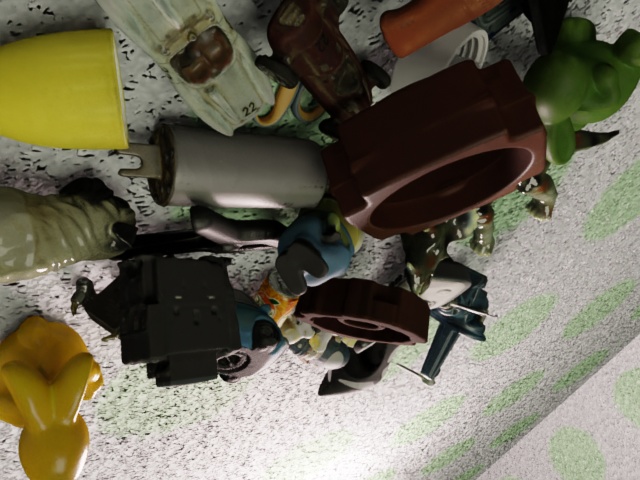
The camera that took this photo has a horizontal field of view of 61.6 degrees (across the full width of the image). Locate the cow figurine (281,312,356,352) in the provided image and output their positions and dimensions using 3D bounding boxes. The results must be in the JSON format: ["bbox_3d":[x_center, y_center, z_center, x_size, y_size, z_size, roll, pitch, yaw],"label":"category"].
[{"bbox_3d":[0.011,0.118,0.833,0.167,0.068,0.098,4,124,-44],"label":"cow figurine"}]

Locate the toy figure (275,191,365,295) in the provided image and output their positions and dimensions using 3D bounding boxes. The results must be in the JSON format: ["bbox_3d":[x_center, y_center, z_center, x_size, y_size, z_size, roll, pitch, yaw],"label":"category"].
[{"bbox_3d":[0.002,-0.004,0.612,0.082,0.089,0.180,-12,-170,21],"label":"toy figure"}]

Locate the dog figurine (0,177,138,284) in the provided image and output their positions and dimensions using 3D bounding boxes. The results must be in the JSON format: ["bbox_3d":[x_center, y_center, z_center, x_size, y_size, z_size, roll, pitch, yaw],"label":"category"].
[{"bbox_3d":[-0.279,0.005,0.469,0.172,0.121,0.190,-10,172,25],"label":"dog figurine"}]

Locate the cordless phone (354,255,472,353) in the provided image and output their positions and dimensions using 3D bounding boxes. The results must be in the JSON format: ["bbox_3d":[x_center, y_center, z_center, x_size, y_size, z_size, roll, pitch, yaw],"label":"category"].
[{"bbox_3d":[0.129,0.098,0.822,0.184,0.089,0.146,-36,169,-25],"label":"cordless phone"}]

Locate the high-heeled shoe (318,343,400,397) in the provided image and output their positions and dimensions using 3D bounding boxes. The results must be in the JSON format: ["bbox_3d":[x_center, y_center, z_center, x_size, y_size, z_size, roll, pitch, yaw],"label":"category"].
[{"bbox_3d":[0.080,0.191,0.962,0.249,0.086,0.145,-39,144,-3],"label":"high-heeled shoe"}]

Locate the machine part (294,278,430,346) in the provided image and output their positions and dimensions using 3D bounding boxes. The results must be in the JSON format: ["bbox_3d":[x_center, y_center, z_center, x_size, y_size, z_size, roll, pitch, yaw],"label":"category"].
[{"bbox_3d":[0.058,0.094,0.711,0.179,0.056,0.179,11,163,3],"label":"machine part"}]

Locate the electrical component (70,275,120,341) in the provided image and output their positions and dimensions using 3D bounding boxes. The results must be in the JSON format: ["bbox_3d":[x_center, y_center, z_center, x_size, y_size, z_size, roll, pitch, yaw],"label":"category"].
[{"bbox_3d":[-0.220,0.073,0.586,0.078,0.102,0.045,-45,155,-26],"label":"electrical component"}]

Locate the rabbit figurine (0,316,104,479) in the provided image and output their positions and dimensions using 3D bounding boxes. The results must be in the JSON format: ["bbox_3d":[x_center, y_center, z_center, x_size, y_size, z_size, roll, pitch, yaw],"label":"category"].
[{"bbox_3d":[-0.288,0.177,0.585,0.122,0.173,0.162,0,137,-32],"label":"rabbit figurine"}]

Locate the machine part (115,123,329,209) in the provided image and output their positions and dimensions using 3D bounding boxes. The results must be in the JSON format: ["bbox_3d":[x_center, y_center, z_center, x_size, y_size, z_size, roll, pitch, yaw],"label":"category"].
[{"bbox_3d":[-0.079,-0.069,0.538,0.243,0.079,0.079,-1,133,-37],"label":"machine part"}]

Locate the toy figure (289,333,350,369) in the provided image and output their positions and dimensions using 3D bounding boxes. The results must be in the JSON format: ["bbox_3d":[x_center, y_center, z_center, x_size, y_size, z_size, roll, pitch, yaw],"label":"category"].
[{"bbox_3d":[-0.005,0.182,0.909,0.154,0.058,0.064,30,72,-50],"label":"toy figure"}]

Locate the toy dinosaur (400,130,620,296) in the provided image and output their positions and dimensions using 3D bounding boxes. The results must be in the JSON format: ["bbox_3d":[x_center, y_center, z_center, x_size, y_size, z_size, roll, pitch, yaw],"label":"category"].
[{"bbox_3d":[0.245,-0.092,0.737,0.405,0.131,0.192,-39,145,-3],"label":"toy dinosaur"}]

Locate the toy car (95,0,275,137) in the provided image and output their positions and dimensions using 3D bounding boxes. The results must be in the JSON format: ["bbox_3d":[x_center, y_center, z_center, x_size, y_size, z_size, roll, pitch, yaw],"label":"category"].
[{"bbox_3d":[-0.105,-0.163,0.427,0.073,0.056,0.201,-36,145,3],"label":"toy car"}]

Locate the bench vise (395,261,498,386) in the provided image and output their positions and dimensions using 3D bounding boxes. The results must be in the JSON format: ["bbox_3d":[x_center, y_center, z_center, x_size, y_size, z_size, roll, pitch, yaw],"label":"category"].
[{"bbox_3d":[0.243,0.166,1.000,0.240,0.129,0.223,-66,160,7],"label":"bench vise"}]

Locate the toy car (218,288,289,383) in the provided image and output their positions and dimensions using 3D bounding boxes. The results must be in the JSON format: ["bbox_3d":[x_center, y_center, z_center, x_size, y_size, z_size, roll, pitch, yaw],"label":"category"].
[{"bbox_3d":[-0.128,0.112,0.689,0.161,0.103,0.109,19,128,-30],"label":"toy car"}]

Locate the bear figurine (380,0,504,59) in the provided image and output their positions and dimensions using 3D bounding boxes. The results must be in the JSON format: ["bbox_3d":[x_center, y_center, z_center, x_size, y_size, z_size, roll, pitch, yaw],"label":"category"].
[{"bbox_3d":[0.076,-0.266,0.419,0.132,0.120,0.195,-11,134,46],"label":"bear figurine"}]

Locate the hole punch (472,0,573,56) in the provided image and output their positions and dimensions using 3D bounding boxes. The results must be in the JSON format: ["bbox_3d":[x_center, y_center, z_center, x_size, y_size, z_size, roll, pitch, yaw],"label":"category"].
[{"bbox_3d":[0.200,-0.262,0.539,0.142,0.092,0.115,39,73,-50],"label":"hole punch"}]

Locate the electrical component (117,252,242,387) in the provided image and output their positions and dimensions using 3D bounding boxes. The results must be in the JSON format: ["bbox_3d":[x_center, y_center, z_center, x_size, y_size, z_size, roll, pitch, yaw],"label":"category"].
[{"bbox_3d":[-0.144,0.082,0.558,0.058,0.134,0.115,-19,165,41],"label":"electrical component"}]

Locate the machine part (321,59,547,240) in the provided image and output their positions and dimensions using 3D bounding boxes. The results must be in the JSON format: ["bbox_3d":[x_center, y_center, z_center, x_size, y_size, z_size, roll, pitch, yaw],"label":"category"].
[{"bbox_3d":[0.117,-0.083,0.548,0.201,0.087,0.201,-25,162,17],"label":"machine part"}]

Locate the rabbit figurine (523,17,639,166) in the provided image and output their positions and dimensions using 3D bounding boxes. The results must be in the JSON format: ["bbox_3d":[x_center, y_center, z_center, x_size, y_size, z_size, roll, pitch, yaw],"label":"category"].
[{"bbox_3d":[0.279,-0.176,0.623,0.170,0.121,0.159,-20,141,-42],"label":"rabbit figurine"}]

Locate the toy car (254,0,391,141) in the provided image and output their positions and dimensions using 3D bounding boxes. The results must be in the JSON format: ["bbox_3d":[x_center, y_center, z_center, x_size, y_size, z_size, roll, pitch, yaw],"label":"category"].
[{"bbox_3d":[0.015,-0.152,0.498,0.089,0.053,0.202,-58,154,1],"label":"toy car"}]
